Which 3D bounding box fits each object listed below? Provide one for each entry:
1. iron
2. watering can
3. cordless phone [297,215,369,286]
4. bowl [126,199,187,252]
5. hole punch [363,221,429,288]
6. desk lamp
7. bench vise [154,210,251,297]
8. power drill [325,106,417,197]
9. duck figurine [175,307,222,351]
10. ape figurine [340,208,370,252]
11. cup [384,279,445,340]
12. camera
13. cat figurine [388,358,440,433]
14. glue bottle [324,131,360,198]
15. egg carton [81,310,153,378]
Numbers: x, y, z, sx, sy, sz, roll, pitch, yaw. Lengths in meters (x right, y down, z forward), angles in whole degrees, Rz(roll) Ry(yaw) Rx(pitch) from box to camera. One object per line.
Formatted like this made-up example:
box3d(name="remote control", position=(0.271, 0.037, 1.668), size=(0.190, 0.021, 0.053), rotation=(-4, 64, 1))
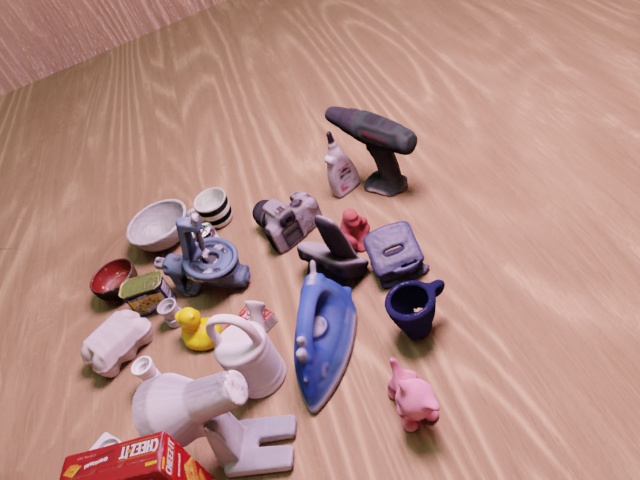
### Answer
box3d(name="iron", position=(-0.010, 0.167, 1.045), size=(0.118, 0.142, 0.258), rotation=(-7, 44, 17))
box3d(name="watering can", position=(-0.140, 0.190, 1.039), size=(0.101, 0.194, 0.172), rotation=(-17, 42, 6))
box3d(name="cordless phone", position=(0.011, 0.004, 1.173), size=(0.147, 0.185, 0.094), rotation=(18, 56, 37))
box3d(name="bowl", position=(-0.405, -0.025, 1.472), size=(0.167, 0.075, 0.167), rotation=(-12, 42, 12))
box3d(name="hole punch", position=(0.153, 0.028, 1.157), size=(0.108, 0.091, 0.101), rotation=(-22, 41, 1))
box3d(name="desk lamp", position=(-0.167, 0.291, 0.931), size=(0.203, 0.214, 0.118), rotation=(-12, 43, 12))
box3d(name="bench vise", position=(-0.279, 0.038, 1.240), size=(0.207, 0.220, 0.121), rotation=(-17, 42, 7))
box3d(name="power drill", position=(0.125, -0.207, 1.326), size=(0.228, 0.209, 0.076), rotation=(17, 55, 36))
box3d(name="duck figurine", position=(-0.257, 0.177, 1.186), size=(0.104, 0.086, 0.078), rotation=(14, 53, 34))
box3d(name="ape figurine", position=(0.072, -0.029, 1.252), size=(0.078, 0.092, 0.075), rotation=(-39, 44, -18))
box3d(name="cup", position=(0.181, 0.127, 1.038), size=(0.118, 0.095, 0.091), rotation=(-32, 42, -10))
box3d(name="camera", position=(-0.091, -0.063, 1.353), size=(0.143, 0.101, 0.136), rotation=(-41, 44, -19))
box3d(name="cat figurine", position=(0.144, 0.244, 0.915), size=(0.067, 0.118, 0.127), rotation=(-26, 41, -3))
box3d(name="glue bottle", position=(0.043, -0.187, 1.368), size=(0.078, 0.173, 0.037), rotation=(-42, 45, -20))
box3d(name="egg carton", position=(-0.436, 0.220, 1.233), size=(0.107, 0.070, 0.150), rotation=(20, 57, 38))
